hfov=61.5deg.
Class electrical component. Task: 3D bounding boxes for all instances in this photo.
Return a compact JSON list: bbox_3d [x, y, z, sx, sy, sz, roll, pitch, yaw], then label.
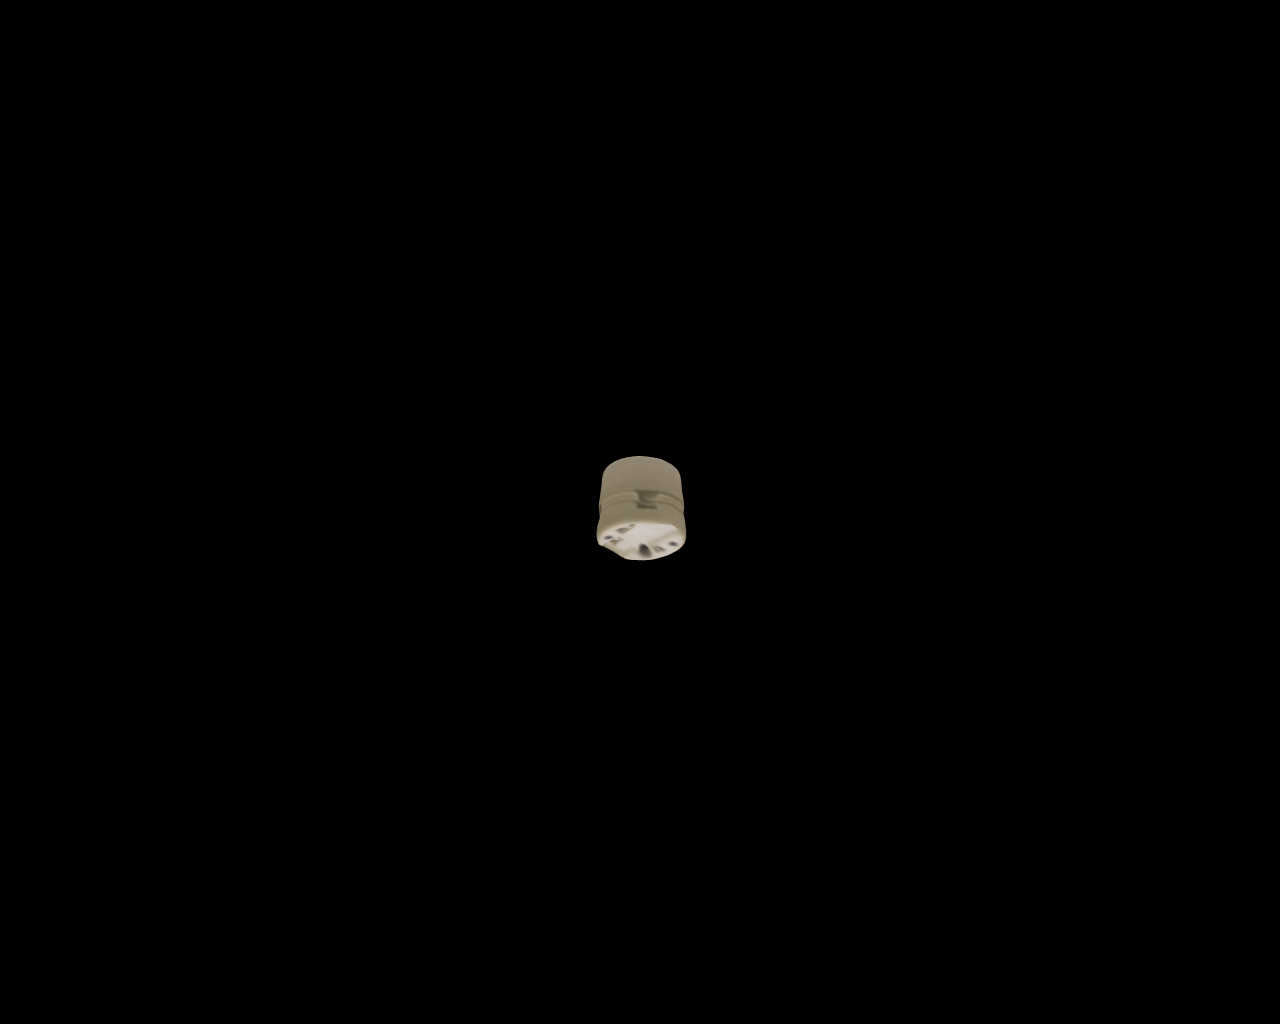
[{"bbox_3d":[0.001,-0.003,0.650,0.055,0.047,0.055,0,-29,0],"label":"electrical component"}]
